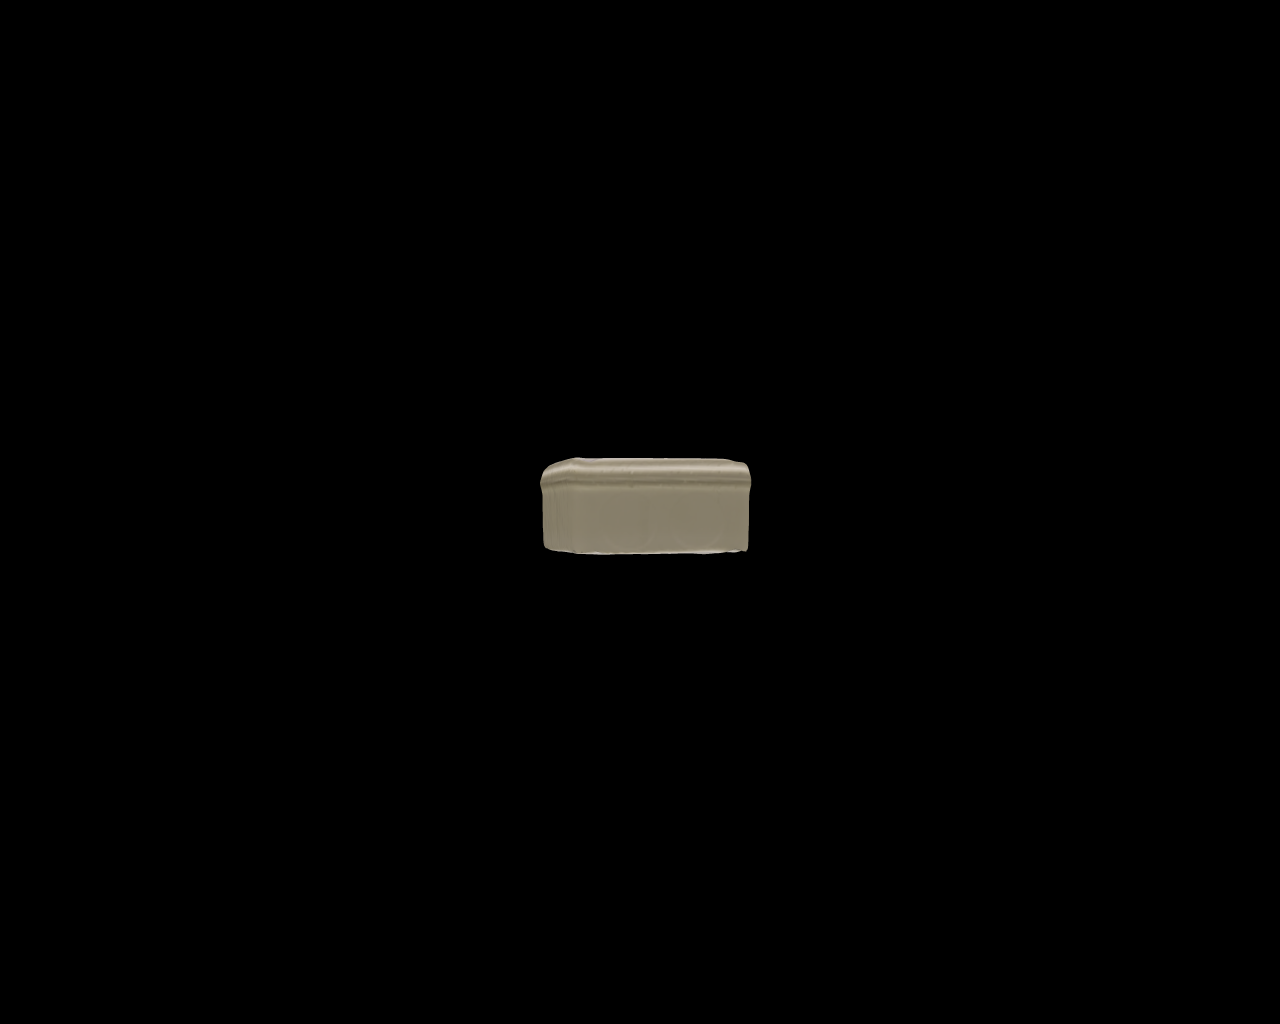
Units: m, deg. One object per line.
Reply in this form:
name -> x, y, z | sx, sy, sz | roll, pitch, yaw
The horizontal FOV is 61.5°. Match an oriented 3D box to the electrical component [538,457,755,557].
electrical component -> 0.001, -0.003, 0.650 | 0.109, 0.056, 0.108 | 0, 0, -15
